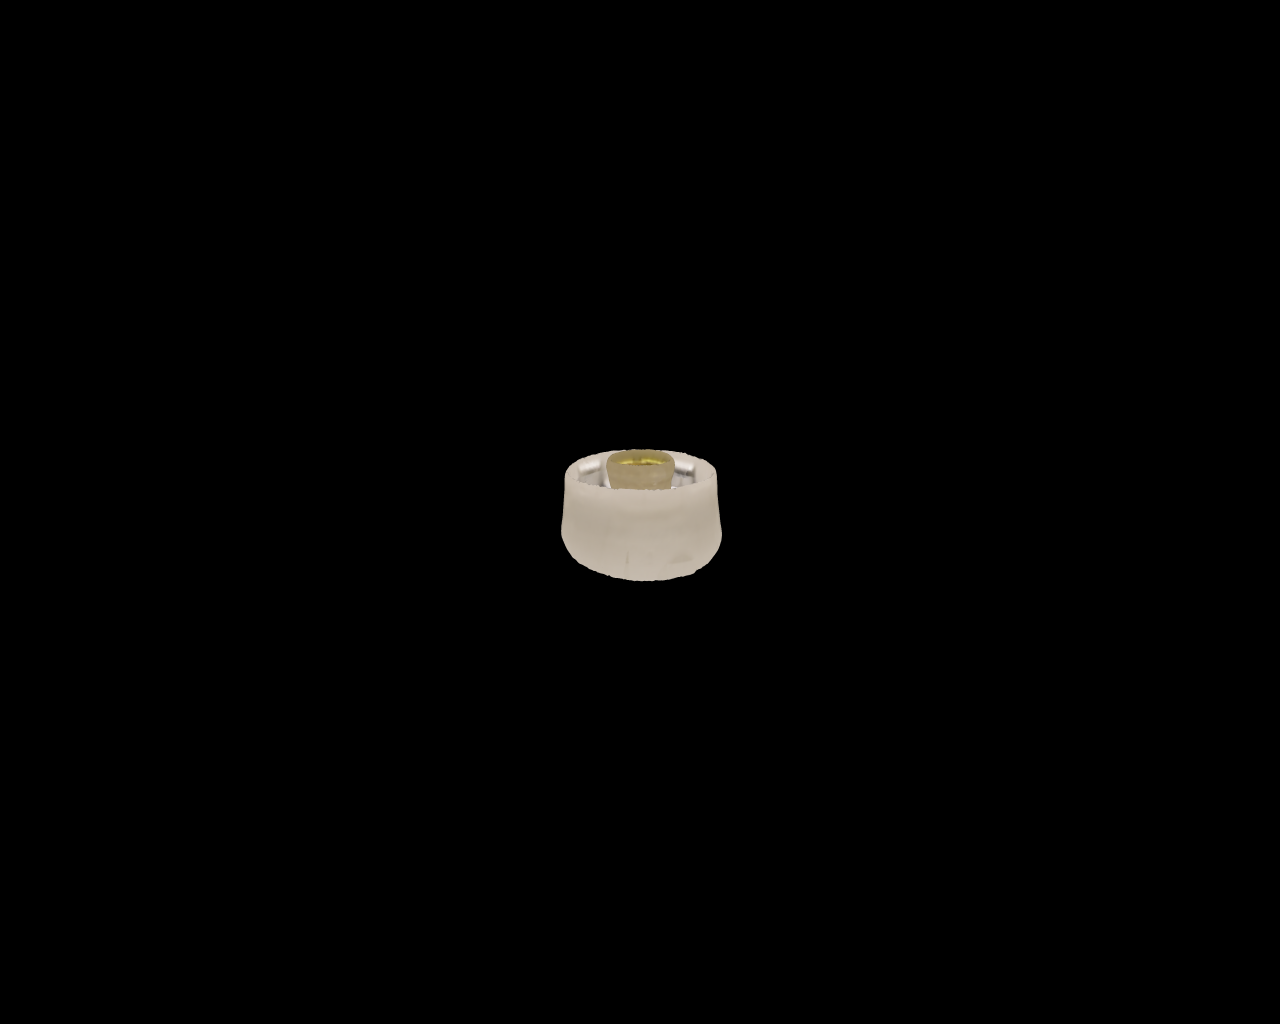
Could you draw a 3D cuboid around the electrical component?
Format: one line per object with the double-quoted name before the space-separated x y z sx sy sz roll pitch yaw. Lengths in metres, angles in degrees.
"electrical component" 0.001 -0.003 0.650 0.099 0.064 0.099 0 18 0
